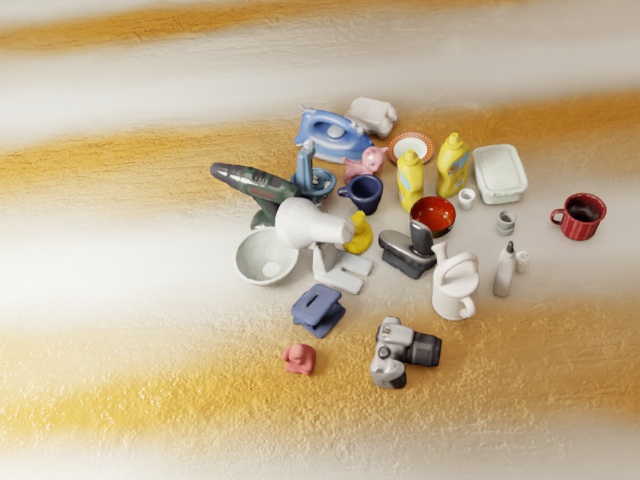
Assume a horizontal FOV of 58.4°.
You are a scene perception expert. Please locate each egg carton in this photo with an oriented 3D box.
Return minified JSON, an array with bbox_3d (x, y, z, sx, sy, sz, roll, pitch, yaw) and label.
[{"bbox_3d":[0.148,-0.354,1.654,0.150,0.069,0.107,17,60,20],"label":"egg carton"}]

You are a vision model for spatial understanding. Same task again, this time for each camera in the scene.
[{"bbox_3d":[0.185,0.239,1.216,0.136,0.101,0.143,8,57,15],"label":"camera"}]

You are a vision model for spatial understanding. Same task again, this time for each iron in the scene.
[{"bbox_3d":[0.052,-0.299,1.587,0.257,0.142,0.119,18,60,21],"label":"iron"}]

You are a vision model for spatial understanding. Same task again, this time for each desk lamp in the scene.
[{"bbox_3d":[0.012,0.005,1.338,0.202,0.214,0.118,19,60,21],"label":"desk lamp"}]

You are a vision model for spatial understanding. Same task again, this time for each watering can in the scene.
[{"bbox_3d":[0.292,0.083,1.249,0.101,0.194,0.172,-37,58,-16],"label":"watering can"}]

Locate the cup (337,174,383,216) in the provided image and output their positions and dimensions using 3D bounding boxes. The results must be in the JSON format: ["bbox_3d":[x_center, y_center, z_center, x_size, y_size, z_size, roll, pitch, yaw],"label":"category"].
[{"bbox_3d":[0.106,-0.106,1.473,0.117,0.095,0.091,-4,55,7],"label":"cup"}]

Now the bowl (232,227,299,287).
[{"bbox_3d":[-0.127,0.053,1.413,0.167,0.075,0.167,-4,55,6],"label":"bowl"}]

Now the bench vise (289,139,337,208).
[{"bbox_3d":[-0.025,-0.131,1.434,0.121,0.220,0.207,2,56,11],"label":"bench vise"}]

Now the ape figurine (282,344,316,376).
[{"bbox_3d":[-0.045,0.254,1.249,0.076,0.092,0.077,-34,57,-14],"label":"ape figurine"}]

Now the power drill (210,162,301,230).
[{"bbox_3d":[-0.151,-0.103,1.443,0.229,0.209,0.076,11,58,17],"label":"power drill"}]

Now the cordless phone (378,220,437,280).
[{"bbox_3d":[0.205,-0.006,1.331,0.147,0.185,0.094,28,64,25],"label":"cordless phone"}]

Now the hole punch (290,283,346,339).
[{"bbox_3d":[-0.009,0.154,1.313,0.100,0.091,0.109,32,66,27],"label":"hole punch"}]

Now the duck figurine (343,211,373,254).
[{"bbox_3d":[0.091,-0.024,1.423,0.077,0.086,0.104,11,58,17],"label":"duck figurine"}]

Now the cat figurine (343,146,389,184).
[{"bbox_3d":[0.122,-0.208,1.527,0.127,0.118,0.067,-2,55,8],"label":"cat figurine"}]

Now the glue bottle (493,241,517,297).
[{"bbox_3d":[0.411,0.053,1.263,0.037,0.173,0.078,9,58,16],"label":"glue bottle"}]
